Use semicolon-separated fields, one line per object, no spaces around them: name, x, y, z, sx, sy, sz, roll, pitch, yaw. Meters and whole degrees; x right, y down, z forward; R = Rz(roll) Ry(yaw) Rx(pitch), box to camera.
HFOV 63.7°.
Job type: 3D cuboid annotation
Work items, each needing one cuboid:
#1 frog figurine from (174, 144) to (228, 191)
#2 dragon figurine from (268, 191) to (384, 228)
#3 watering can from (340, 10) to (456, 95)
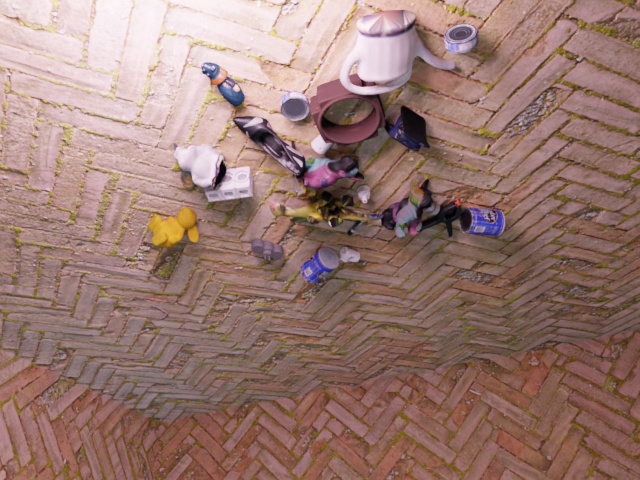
frog figurine;-0.383;-0.240;1.643;0.160;0.134;0.125;19;29;9
dragon figurine;0.006;-0.094;1.877;0.409;0.123;0.242;9;-9;-32
watering can;0.213;-0.501;1.361;0.349;0.106;0.219;-18;-40;-11
